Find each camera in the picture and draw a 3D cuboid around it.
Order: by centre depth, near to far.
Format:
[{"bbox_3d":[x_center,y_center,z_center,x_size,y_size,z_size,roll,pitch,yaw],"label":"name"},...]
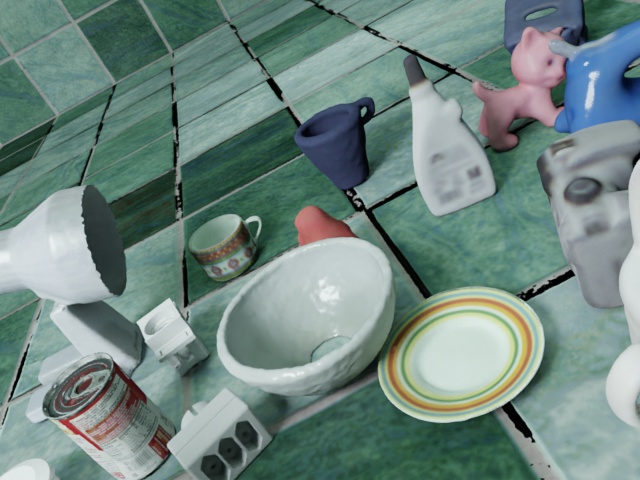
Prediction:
[{"bbox_3d":[0.250,-0.039,0.446,0.136,0.101,0.143,-16,33,20],"label":"camera"}]

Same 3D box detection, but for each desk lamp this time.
[{"bbox_3d":[-0.279,0.065,0.612,0.203,0.214,0.117,-27,31,4],"label":"desk lamp"}]

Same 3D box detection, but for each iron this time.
[{"bbox_3d":[0.332,-0.145,0.494,0.257,0.142,0.119,-12,35,26],"label":"iron"}]

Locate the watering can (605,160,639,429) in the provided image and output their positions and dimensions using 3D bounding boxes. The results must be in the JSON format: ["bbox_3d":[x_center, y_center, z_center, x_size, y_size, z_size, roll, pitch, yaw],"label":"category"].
[{"bbox_3d":[0.214,0.023,0.294,0.100,0.194,0.173,9,48,46],"label":"watering can"}]

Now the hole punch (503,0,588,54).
[{"bbox_3d":[0.310,-0.298,0.785,0.108,0.091,0.101,-7,37,32],"label":"hole punch"}]

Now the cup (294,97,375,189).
[{"bbox_3d":[0.036,-0.123,0.748,0.118,0.095,0.091,-38,32,-14],"label":"cup"}]

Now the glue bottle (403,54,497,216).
[{"bbox_3d":[0.121,-0.108,0.581,0.078,0.173,0.037,-22,32,12],"label":"glue bottle"}]

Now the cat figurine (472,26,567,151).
[{"bbox_3d":[0.234,-0.184,0.654,0.127,0.118,0.067,-26,31,4],"label":"cat figurine"}]

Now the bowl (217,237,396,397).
[{"bbox_3d":[-0.002,0.077,0.505,0.167,0.075,0.167,-21,32,14],"label":"bowl"}]

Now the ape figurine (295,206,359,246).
[{"bbox_3d":[0.005,0.002,0.592,0.075,0.092,0.078,11,49,47],"label":"ape figurine"}]
